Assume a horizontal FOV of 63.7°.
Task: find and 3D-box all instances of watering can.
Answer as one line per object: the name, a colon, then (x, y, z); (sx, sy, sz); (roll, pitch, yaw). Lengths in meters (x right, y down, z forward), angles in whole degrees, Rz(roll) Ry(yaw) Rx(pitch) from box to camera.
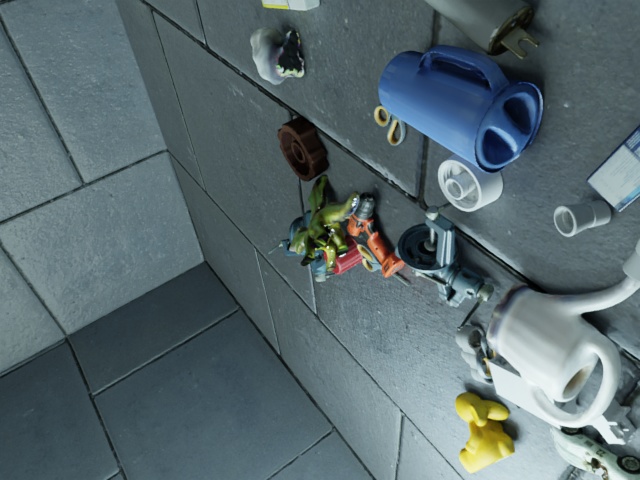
watering can: (0.395, 0.147, 0.851); (0.228, 0.105, 0.340); (40, 136, 47)

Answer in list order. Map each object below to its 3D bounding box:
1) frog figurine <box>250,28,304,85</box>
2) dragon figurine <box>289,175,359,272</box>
frog figurine: (-0.125, -0.443, 1.236); (0.161, 0.124, 0.135); (24, 159, 39)
dragon figurine: (0.004, -0.069, 1.373); (0.401, 0.122, 0.248); (122, 145, -45)
